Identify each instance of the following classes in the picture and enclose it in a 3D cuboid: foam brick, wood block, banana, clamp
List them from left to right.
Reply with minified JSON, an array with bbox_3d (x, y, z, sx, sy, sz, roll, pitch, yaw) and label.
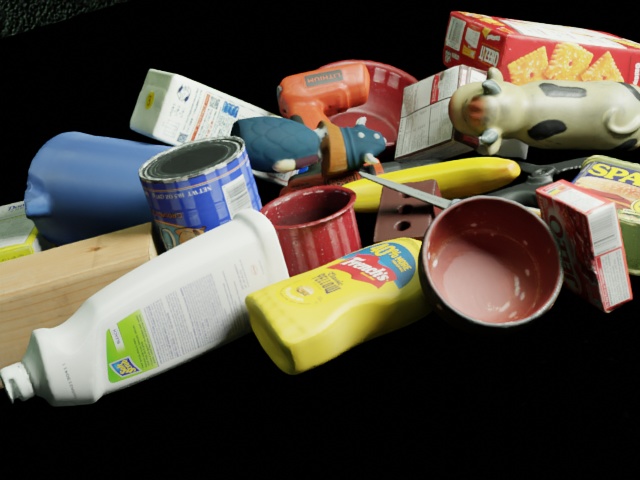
[{"bbox_3d":[-0.242,0.063,0.983,0.206,0.090,0.091,-15,22,-1],"label":"wood block"},{"bbox_3d":[0.084,-0.010,0.971,0.053,0.051,0.078,-7,42,19],"label":"foam brick"},{"bbox_3d":[0.097,-0.050,1.024,0.198,0.037,0.069,-10,12,19],"label":"banana"},{"bbox_3d":[0.216,-0.054,1.035,0.210,0.036,0.164,-6,25,29],"label":"clamp"}]

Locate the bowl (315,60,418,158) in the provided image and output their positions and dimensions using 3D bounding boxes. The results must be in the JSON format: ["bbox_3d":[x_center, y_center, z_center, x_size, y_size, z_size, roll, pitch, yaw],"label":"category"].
[{"bbox_3d":[0.054,-0.146,1.274,0.162,0.055,0.162,5,45,-5],"label":"bowl"}]

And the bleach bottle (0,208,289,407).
[{"bbox_3d":[-0.149,0.065,0.901,0.250,0.102,0.068,-23,23,-21],"label":"bleach bottle"}]

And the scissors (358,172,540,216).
[{"bbox_3d":[0.129,-0.012,0.921,0.201,0.016,0.096,11,38,-3],"label":"scissors"}]

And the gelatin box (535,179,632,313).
[{"bbox_3d":[0.207,0.004,0.840,0.030,0.089,0.073,-22,24,-12],"label":"gelatin box"}]

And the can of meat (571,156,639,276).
[{"bbox_3d":[0.250,-0.021,0.897,0.102,0.057,0.083,18,40,30],"label":"can of meat"}]

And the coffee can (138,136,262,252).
[{"bbox_3d":[-0.102,-0.014,1.006,0.103,0.140,0.103,-13,23,5],"label":"coffee can"}]

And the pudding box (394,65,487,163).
[{"bbox_3d":[0.130,-0.134,1.165,0.039,0.090,0.114,14,-14,-27],"label":"pudding box"}]

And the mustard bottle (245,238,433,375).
[{"bbox_3d":[0.040,0.044,0.892,0.191,0.058,0.096,-22,28,-16],"label":"mustard bottle"}]

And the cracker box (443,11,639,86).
[{"bbox_3d":[0.268,-0.204,1.216,0.213,0.072,0.164,4,19,-18],"label":"cracker box"}]

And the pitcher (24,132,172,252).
[{"bbox_3d":[-0.188,-0.049,1.168,0.243,0.145,0.149,8,65,36],"label":"pitcher"}]

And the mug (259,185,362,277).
[{"bbox_3d":[-0.006,0.001,0.986,0.093,0.081,0.117,-17,23,-8],"label":"mug"}]

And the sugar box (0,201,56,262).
[{"bbox_3d":[-0.357,0.001,1.253,0.093,0.048,0.176,-13,19,4],"label":"sugar box"}]

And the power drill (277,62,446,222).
[{"bbox_3d":[0.036,-0.104,1.138,0.184,0.057,0.188,-11,53,-4],"label":"power drill"}]
